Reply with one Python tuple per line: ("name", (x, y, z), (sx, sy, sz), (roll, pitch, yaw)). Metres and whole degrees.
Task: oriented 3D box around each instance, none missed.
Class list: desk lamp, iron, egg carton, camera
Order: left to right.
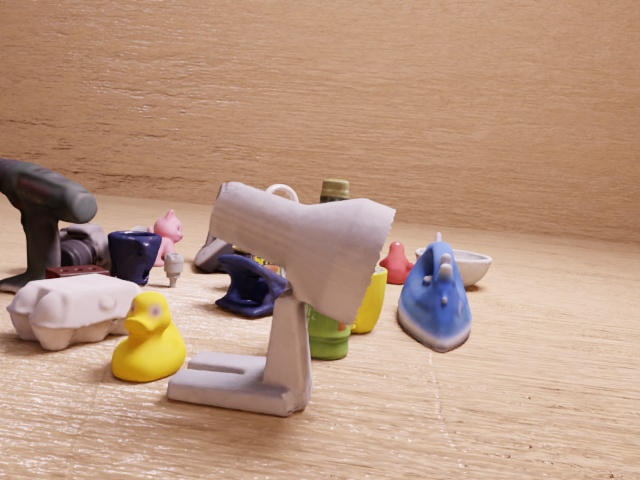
("camera", (-0.445, 0.021, 1.013), (0.143, 0.101, 0.137), (5, 7, 3))
("egg carton", (-0.297, 0.087, 0.714), (0.107, 0.069, 0.151), (9, 8, 32))
("desk lamp", (-0.035, 0.055, 0.564), (0.203, 0.213, 0.118), (5, 7, 5))
("iron", (0.187, 0.069, 0.892), (0.118, 0.141, 0.258), (5, 7, 5))

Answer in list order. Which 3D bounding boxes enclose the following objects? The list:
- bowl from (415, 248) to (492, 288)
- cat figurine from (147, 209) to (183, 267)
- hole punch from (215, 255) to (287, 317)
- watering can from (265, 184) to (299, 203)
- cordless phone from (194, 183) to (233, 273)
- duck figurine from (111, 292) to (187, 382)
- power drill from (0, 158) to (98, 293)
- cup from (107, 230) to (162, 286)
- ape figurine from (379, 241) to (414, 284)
("bowl", (0.291, 0.066, 1.264), (0.167, 0.075, 0.167), (5, 7, 0))
("cat figurine", (-0.345, -0.009, 1.258), (0.067, 0.118, 0.128), (7, 7, 14))
("hole punch", (-0.104, 0.067, 0.914), (0.108, 0.091, 0.101), (11, 9, 40))
("watering can", (-0.083, -0.021, 1.225), (0.172, 0.194, 0.101), (10, 9, 33))
("cordless phone", (-0.216, -0.028, 1.223), (0.094, 0.185, 0.147), (2, 7, -18))
("duck figurine", (-0.185, 0.098, 0.629), (0.077, 0.086, 0.105), (6, 7, 8))
("power drill", (-0.459, -0.022, 0.910), (0.229, 0.208, 0.076), (7, 8, 20))
("cup", (-0.320, 0.036, 1.000), (0.092, 0.095, 0.117), (0, 9, -34))
("ape figurine", (0.168, 0.048, 1.255), (0.077, 0.092, 0.076), (7, 8, 20))
